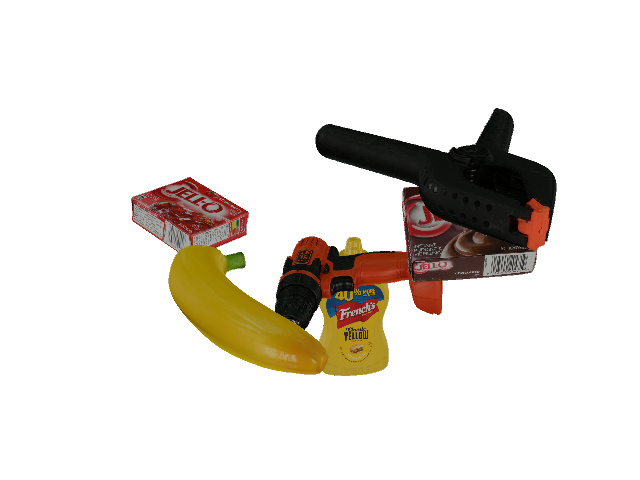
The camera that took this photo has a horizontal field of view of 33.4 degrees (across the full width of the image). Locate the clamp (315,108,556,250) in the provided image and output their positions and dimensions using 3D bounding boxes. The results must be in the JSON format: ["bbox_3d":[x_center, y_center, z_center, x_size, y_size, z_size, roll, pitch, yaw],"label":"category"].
[{"bbox_3d":[0.093,-0.048,0.757,0.164,0.036,0.210,-5,26,-12],"label":"clamp"}]

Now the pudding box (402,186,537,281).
[{"bbox_3d":[0.134,-0.010,0.973,0.113,0.090,0.039,-3,-41,0],"label":"pudding box"}]

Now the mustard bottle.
[{"bbox_3d":[0.045,0.087,1.449,0.096,0.192,0.058,-3,21,-7],"label":"mustard bottle"}]

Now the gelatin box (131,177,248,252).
[{"bbox_3d":[-0.125,-0.024,1.013,0.089,0.030,0.073,31,38,34],"label":"gelatin box"}]

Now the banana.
[{"bbox_3d":[-0.058,0.037,0.687,0.069,0.037,0.198,-7,21,-17],"label":"banana"}]

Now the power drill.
[{"bbox_3d":[0.045,0.049,1.218,0.188,0.057,0.184,0,28,9],"label":"power drill"}]
